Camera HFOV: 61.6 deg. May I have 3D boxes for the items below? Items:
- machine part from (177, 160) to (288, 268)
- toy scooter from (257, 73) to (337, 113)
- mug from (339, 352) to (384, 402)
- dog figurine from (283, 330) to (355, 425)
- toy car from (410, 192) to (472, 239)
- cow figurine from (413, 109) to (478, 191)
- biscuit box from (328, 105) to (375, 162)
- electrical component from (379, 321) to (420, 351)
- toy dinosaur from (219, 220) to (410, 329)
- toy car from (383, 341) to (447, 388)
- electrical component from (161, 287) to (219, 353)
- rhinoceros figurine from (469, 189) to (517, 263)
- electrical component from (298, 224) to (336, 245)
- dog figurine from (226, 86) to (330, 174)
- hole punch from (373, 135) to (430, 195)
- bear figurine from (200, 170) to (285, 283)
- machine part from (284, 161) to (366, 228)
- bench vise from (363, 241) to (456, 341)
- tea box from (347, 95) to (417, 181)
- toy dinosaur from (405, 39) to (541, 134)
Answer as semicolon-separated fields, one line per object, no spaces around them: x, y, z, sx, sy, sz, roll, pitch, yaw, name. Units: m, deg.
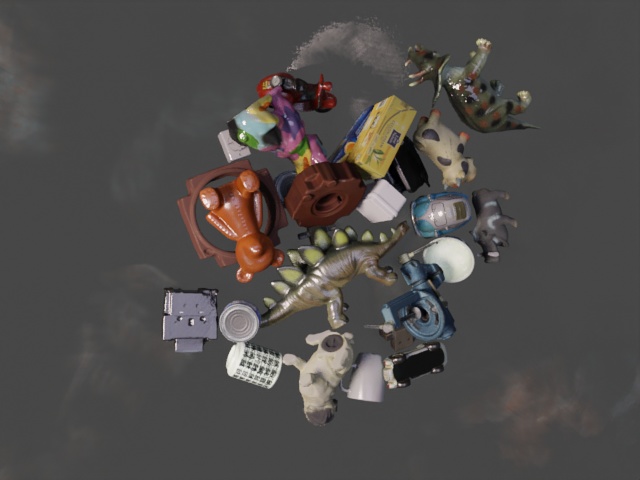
-0.184;-0.057;1.141;0.201;0.087;0.201;-22;98;-18;machine part
-0.040;-0.323;1.165;0.184;0.135;0.075;6;87;-17;toy scooter
0.098;0.313;1.240;0.109;0.081;0.107;12;75;-9;mug
0.022;0.306;1.184;0.172;0.121;0.190;-26;129;-7;dog figurine
0.307;-0.063;1.297;0.162;0.103;0.109;-11;94;-17;toy car
0.308;-0.208;1.308;0.195;0.085;0.127;35;73;-17;cow figurine
0.080;-0.214;1.244;0.063;0.059;0.202;37;78;-14;biscuit box
0.194;0.218;1.288;0.102;0.045;0.078;-22;125;-15;electrical component
0.006;0.090;1.191;0.471;0.105;0.198;-38;100;-7;toy dinosaur
0.225;0.292;1.271;0.202;0.056;0.073;-10;90;-35;toy car
-0.272;0.166;1.124;0.115;0.058;0.134;1;89;-17;electrical component
0.430;-0.037;1.353;0.112;0.073;0.190;-10;92;-20;rhinoceros figurine
-0.003;-0.004;1.234;0.094;0.021;0.063;-18;95;-19;electrical component
-0.072;-0.199;1.124;0.219;0.108;0.191;51;37;-14;dog figurine
0.187;-0.163;1.276;0.116;0.092;0.142;-37;99;-45;hole punch
-0.146;-0.020;1.044;0.120;0.132;0.195;-23;91;-11;bear figurine
0.013;-0.094;1.152;0.179;0.179;0.056;-16;60;-18;machine part
0.212;0.138;1.216;0.240;0.129;0.223;-18;89;-44;bench vise
0.131;-0.220;1.178;0.068;0.098;0.169;29;83;-17;tea box
0.388;-0.343;1.325;0.404;0.131;0.192;39;90;-19;toy dinosaur
